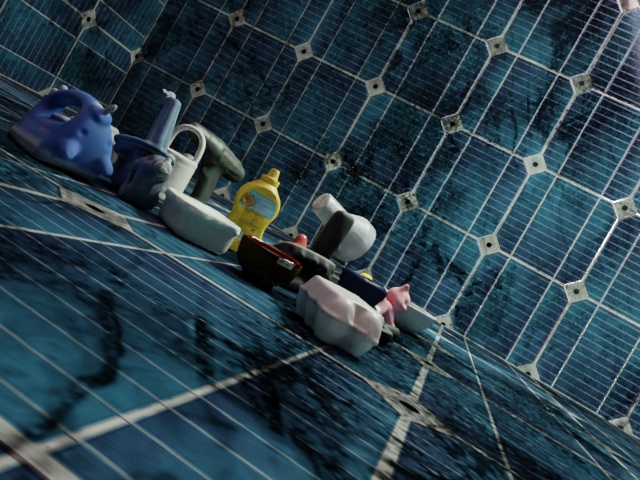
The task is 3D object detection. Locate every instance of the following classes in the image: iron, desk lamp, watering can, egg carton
[{"bbox_3d":[-0.450,-0.208,1.005,0.257,0.141,0.119,30,1,33],"label":"iron"},{"bbox_3d":[0.013,0.005,1.419,0.204,0.213,0.117,29,1,-35],"label":"desk lamp"},{"bbox_3d":[-0.352,-0.192,1.400,0.101,0.194,0.172,29,1,-22],"label":"watering can"},{"bbox_3d":[0.026,0.109,0.831,0.107,0.069,0.150,29,1,-22],"label":"egg carton"}]

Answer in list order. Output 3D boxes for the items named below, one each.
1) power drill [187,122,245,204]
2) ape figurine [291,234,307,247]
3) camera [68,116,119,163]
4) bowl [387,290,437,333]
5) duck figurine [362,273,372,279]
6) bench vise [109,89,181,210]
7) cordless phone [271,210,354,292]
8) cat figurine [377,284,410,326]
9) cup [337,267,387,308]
[{"bbox_3d":[-0.308,-0.178,1.522,0.075,0.208,0.230,30,1,36],"label":"power drill"},{"bbox_3d":[-0.066,0.025,1.622,0.078,0.092,0.076,29,1,-30],"label":"ape figurine"},{"bbox_3d":[-0.496,-0.216,1.193,0.142,0.101,0.137,30,1,22],"label":"camera"},{"bbox_3d":[0.232,0.206,1.573,0.167,0.075,0.167,30,1,0],"label":"bowl"},{"bbox_3d":[0.107,0.130,1.520,0.078,0.086,0.104,29,1,-12],"label":"duck figurine"},{"bbox_3d":[-0.306,-0.173,1.091,0.206,0.220,0.122,30,1,34],"label":"bench vise"},{"bbox_3d":[-0.021,0.009,1.120,0.148,0.185,0.093,29,1,-42],"label":"cordless phone"},{"bbox_3d":[0.174,0.152,1.411,0.067,0.118,0.128,31,1,41],"label":"cat figurine"},{"bbox_3d":[0.070,0.114,1.065,0.118,0.095,0.091,29,2,-44],"label":"cup"}]
